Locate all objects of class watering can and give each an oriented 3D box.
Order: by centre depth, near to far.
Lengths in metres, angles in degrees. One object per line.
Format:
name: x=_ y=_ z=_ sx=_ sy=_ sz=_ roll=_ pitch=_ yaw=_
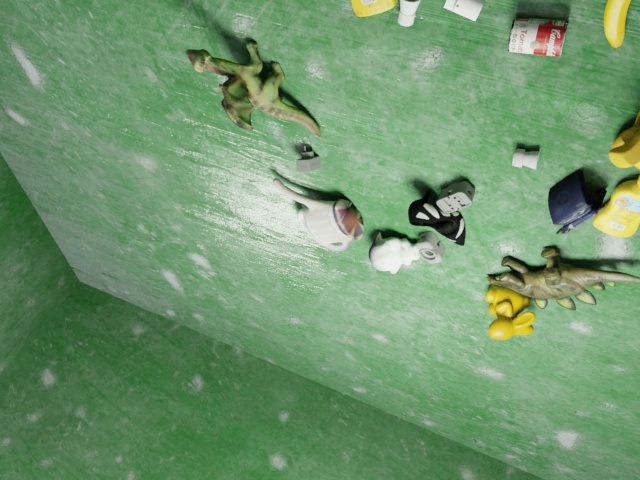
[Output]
watering can: x=0.005 y=-0.085 z=1.690 sx=0.223 sy=0.106 sz=0.342 roll=-10 pitch=130 yaw=41

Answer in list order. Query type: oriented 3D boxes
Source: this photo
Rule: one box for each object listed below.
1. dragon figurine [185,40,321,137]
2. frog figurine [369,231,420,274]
dragon figurine: x=-0.173 y=-0.367 z=1.355 sx=0.407 sy=0.248 sz=0.120 roll=42 pitch=138 yaw=-14
frog figurine: x=0.245 y=0.051 z=1.685 sx=0.160 sy=0.124 sz=0.134 roll=19 pitch=125 yaw=33
